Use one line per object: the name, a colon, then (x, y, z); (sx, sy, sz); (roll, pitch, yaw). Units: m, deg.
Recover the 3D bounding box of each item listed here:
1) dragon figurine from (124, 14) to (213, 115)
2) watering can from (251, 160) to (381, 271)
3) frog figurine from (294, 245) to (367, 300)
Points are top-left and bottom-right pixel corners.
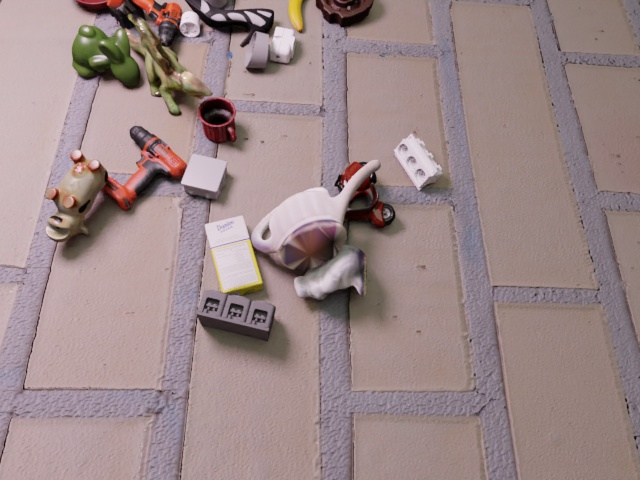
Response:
dragon figurine: (-0.410, -0.471, 1.290); (0.123, 0.239, 0.413); (-41, 77, -16)
watering can: (0.003, -0.058, 1.143); (0.347, 0.102, 0.229); (-28, 36, 4)
frog figurine: (0.023, 0.071, 1.135); (0.159, 0.120, 0.140); (1, 31, 4)
